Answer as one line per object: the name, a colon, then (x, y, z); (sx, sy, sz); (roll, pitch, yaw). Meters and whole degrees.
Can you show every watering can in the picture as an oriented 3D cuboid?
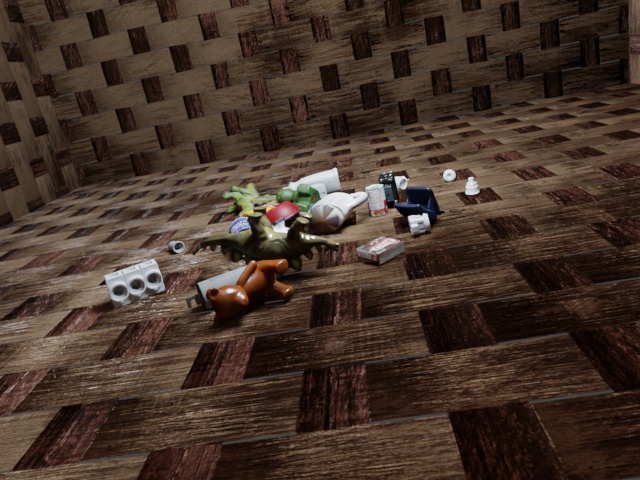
watering can: (0.006, -0.093, 1.839); (0.345, 0.103, 0.228); (-17, 15, 28)

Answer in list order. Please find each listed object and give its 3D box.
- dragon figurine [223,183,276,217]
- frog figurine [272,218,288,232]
dragon figurine: (-0.277, -0.178, 2.265); (0.243, 0.120, 0.418); (7, 27, 15)
frog figurine: (-0.111, 0.026, 1.599); (0.138, 0.120, 0.161); (-17, 53, -43)
